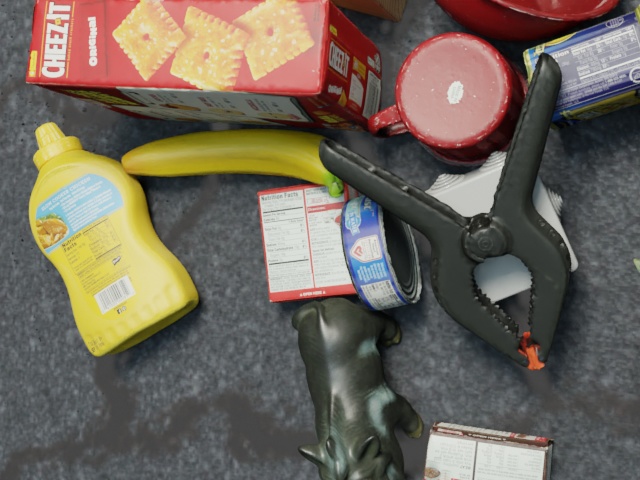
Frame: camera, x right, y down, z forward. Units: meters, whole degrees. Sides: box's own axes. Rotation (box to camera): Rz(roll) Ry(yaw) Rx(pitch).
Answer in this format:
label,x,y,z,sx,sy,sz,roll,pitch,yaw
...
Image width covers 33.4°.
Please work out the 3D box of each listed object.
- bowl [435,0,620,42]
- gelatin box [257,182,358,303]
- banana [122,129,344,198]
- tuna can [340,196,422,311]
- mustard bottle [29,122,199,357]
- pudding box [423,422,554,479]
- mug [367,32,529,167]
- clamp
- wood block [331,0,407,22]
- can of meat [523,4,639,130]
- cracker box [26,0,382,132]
label,x,y,z,sx,sy,sz,roll,pitch,yaw
bowl,0.127,-0.189,0.742,0.162,0.161,0.055,41,139,13
gelatin box,-0.005,0.001,0.822,0.073,0.030,0.089,-7,87,18
banana,-0.057,-0.064,0.819,0.198,0.069,0.037,6,109,28
tuna can,0.045,0.008,0.777,0.034,0.086,0.086,-14,85,18
mustard bottle,-0.181,-0.009,0.860,0.096,0.058,0.192,-31,81,15
pudding box,0.119,0.195,0.777,0.090,0.039,0.113,6,93,16
mug,0.089,-0.098,0.766,0.117,0.081,0.093,-14,85,16
clamp,0.099,-0.005,0.716,0.165,0.036,0.210,-13,108,14
wood block,-0.031,-0.239,0.800,0.206,0.090,0.090,19,96,16
can of meat,0.189,-0.114,0.726,0.084,0.102,0.057,-18,86,18
cracker box,-0.075,-0.128,0.775,0.214,0.164,0.072,5,89,17
